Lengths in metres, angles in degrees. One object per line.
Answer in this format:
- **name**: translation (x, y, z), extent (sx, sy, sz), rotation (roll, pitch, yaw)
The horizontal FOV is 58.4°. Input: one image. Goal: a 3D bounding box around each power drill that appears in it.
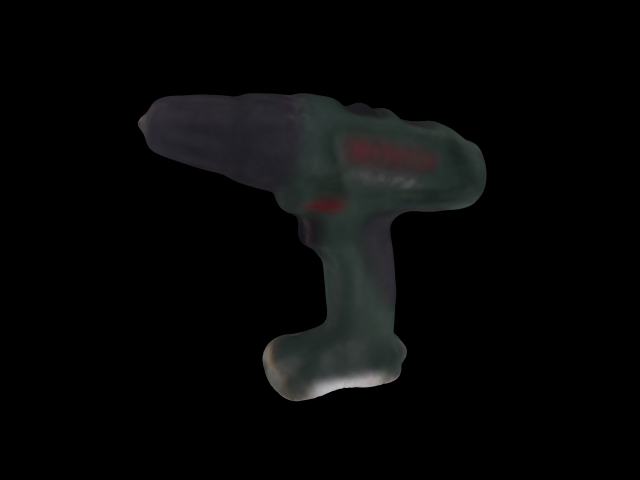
- **power drill**: translation (0.004, 0.001, 0.400), extent (0.230, 0.208, 0.075), rotation (-8, 24, -18)
